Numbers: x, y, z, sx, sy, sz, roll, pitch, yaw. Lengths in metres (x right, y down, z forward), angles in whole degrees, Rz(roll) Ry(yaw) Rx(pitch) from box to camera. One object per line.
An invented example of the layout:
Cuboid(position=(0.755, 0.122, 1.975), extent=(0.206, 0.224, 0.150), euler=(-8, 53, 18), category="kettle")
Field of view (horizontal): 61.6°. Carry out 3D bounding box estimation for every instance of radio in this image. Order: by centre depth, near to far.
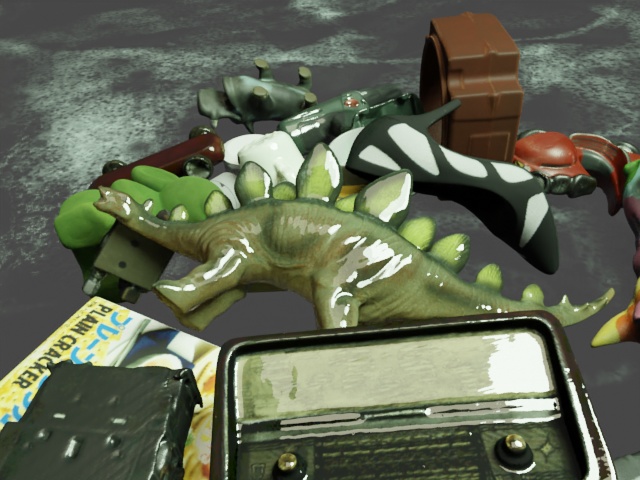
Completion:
Cuboid(position=(0.048, 0.124, 0.340), extent=(0.230, 0.073, 0.131), euler=(-7, 44, 5), category="radio")

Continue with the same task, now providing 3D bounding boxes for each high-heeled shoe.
Cuboid(position=(0.143, -0.034, 0.564), extent=(0.145, 0.248, 0.086), euler=(-36, 4, -8), category="high-heeled shoe")

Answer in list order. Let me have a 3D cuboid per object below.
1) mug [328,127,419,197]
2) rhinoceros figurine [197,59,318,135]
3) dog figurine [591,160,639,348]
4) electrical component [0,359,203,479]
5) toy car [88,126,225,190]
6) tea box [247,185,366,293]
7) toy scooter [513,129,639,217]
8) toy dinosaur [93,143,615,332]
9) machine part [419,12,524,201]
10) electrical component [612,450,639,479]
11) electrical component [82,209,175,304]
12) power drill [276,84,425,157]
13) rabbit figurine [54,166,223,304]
Cuboid(position=(0.071, -0.072, 0.644), extent=(0.110, 0.107, 0.081), euler=(-1, 45, 17), category="mug")
Cuboid(position=(-0.095, -0.218, 0.840), extent=(0.190, 0.112, 0.073), euler=(-3, 68, -19), category="rhinoceros figurine")
Cuboid(position=(0.334, 0.016, 0.519), extent=(0.219, 0.108, 0.192), euler=(-29, 69, -21), category="dog figurine")
Cuboid(position=(-0.149, 0.146, 0.349), extent=(0.115, 0.058, 0.134), euler=(-1, 42, 7), category="electrical component")
Cuboid(position=(-0.220, -0.089, 0.722), extent=(0.202, 0.053, 0.089), euler=(-21, 43, 9), category="toy car")
Cuboid(position=(-0.001, -0.002, 0.588), extent=(0.170, 0.068, 0.098), euler=(-4, 58, -1), category="tea box")
Cuboid(position=(0.329, -0.081, 0.672), extent=(0.184, 0.075, 0.135), euler=(3, 42, 1), category="toy scooter")
Cuboid(position=(0.027, 0.025, 0.482), extent=(0.472, 0.105, 0.198), euler=(20, 69, 1), category="toy dinosaur")
Cuboid(position=(0.180, -0.165, 0.681), extent=(0.087, 0.200, 0.201), euler=(-3, 40, 4), category="machine part")
Cuboid(position=(0.220, 0.190, 0.368), extent=(0.119, 0.047, 0.075), euler=(-9, 39, -22), category="electrical component")
Cuboid(position=(-0.178, 0.016, 0.531), extent=(0.078, 0.102, 0.045), euler=(23, 10, -21), category="electrical component")
Cuboid(position=(0.064, -0.175, 0.765), extent=(0.232, 0.085, 0.207), euler=(-24, 30, -16), category="power drill")
Cuboid(position=(-0.188, -0.020, 0.614), extent=(0.170, 0.121, 0.159), euler=(-18, 25, -9), category="rabbit figurine")
